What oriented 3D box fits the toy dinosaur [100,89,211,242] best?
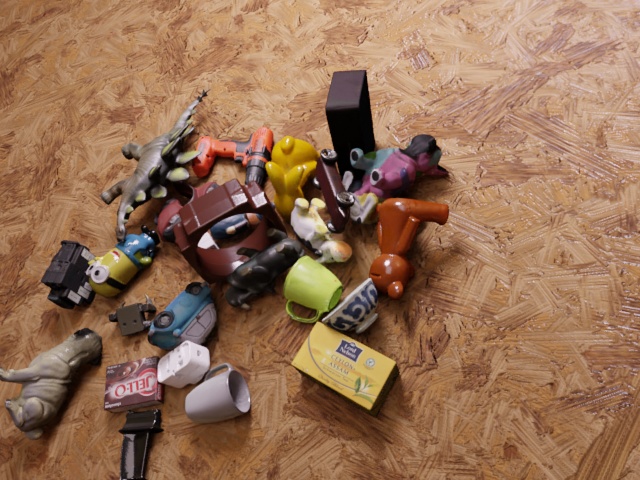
[{"bbox_3d":[-0.383,-0.193,1.292,0.199,0.105,0.471,-10,52,30],"label":"toy dinosaur"}]

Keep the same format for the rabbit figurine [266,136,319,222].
[{"bbox_3d":[-0.057,-0.129,1.182,0.122,0.162,0.173,7,80,6],"label":"rabbit figurine"}]

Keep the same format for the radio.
[{"bbox_3d":[0.070,-0.242,1.151,0.073,0.229,0.131,2,57,12],"label":"radio"}]

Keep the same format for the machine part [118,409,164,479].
[{"bbox_3d":[-0.341,0.387,1.006,0.084,0.039,0.139,-3,58,8],"label":"machine part"}]

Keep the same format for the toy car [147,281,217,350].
[{"bbox_3d":[-0.263,0.167,1.087,0.103,0.109,0.161,40,63,6],"label":"toy car"}]

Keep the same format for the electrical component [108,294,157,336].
[{"bbox_3d":[-0.398,0.162,1.154,0.102,0.045,0.078,-23,85,5],"label":"electrical component"}]

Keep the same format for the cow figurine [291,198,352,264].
[{"bbox_3d":[-0.003,-0.002,1.117,0.068,0.098,0.167,-8,51,-37],"label":"cow figurine"}]

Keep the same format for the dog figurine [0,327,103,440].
[{"bbox_3d":[-0.524,0.287,1.091,0.191,0.121,0.172,-21,89,-17],"label":"dog figurine"}]

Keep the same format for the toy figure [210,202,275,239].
[{"bbox_3d":[-0.171,-0.045,1.203,0.154,0.057,0.064,-17,63,0],"label":"toy figure"}]

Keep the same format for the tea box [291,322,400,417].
[{"bbox_3d":[0.047,0.232,0.971,0.170,0.068,0.098,22,69,27],"label":"tea box"}]

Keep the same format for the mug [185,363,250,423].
[{"bbox_3d":[-0.197,0.287,1.002,0.107,0.080,0.110,-25,51,9],"label":"mug"}]

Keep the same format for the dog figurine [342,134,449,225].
[{"bbox_3d":[0.165,-0.131,1.139,0.219,0.191,0.109,-13,44,-33],"label":"dog figurine"}]

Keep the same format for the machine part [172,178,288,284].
[{"bbox_3d":[-0.181,-0.015,1.101,0.201,0.201,0.087,-30,53,-2],"label":"machine part"}]

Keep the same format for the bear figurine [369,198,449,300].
[{"bbox_3d":[0.165,0.019,1.050,0.132,0.120,0.195,6,85,-28],"label":"bear figurine"}]

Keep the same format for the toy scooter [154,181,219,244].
[{"bbox_3d":[-0.322,-0.080,1.256,0.135,0.075,0.184,33,71,32],"label":"toy scooter"}]

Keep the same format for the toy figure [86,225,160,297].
[{"bbox_3d":[-0.437,0.050,1.208,0.180,0.089,0.082,-45,28,-24],"label":"toy figure"}]

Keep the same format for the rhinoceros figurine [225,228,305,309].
[{"bbox_3d":[-0.119,0.061,1.092,0.190,0.112,0.073,-39,49,6],"label":"rhinoceros figurine"}]

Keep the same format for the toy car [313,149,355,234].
[{"bbox_3d":[0.030,-0.100,1.093,0.053,0.089,0.202,2,44,-21],"label":"toy car"}]

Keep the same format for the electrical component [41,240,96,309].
[{"bbox_3d":[-0.550,0.083,1.199,0.058,0.114,0.134,3,60,20],"label":"electrical component"}]
